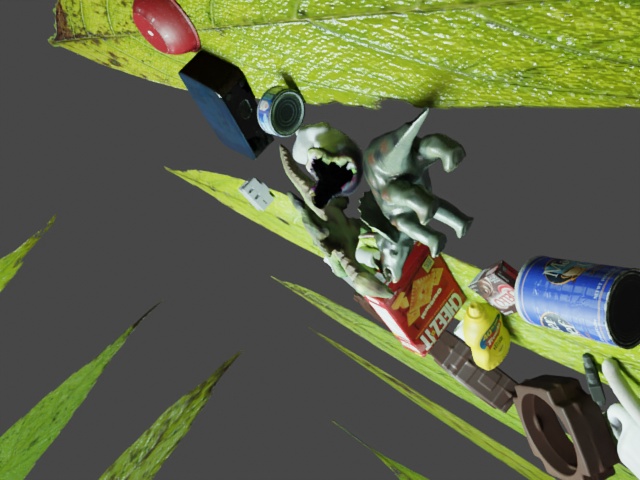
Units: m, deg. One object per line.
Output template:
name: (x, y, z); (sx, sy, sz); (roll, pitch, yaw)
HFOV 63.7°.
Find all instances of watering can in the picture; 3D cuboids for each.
watering can: (0.595, 0.367, 0.900); (0.104, 0.341, 0.228); (-36, 33, -4)

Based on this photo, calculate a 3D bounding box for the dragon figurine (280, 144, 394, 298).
dragon figurine: (0.003, -0.050, 0.992); (0.122, 0.413, 0.241); (-38, -12, 5)

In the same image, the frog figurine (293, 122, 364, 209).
frog figurine: (0.014, -0.152, 0.931); (0.122, 0.135, 0.163); (-24, 34, 10)
